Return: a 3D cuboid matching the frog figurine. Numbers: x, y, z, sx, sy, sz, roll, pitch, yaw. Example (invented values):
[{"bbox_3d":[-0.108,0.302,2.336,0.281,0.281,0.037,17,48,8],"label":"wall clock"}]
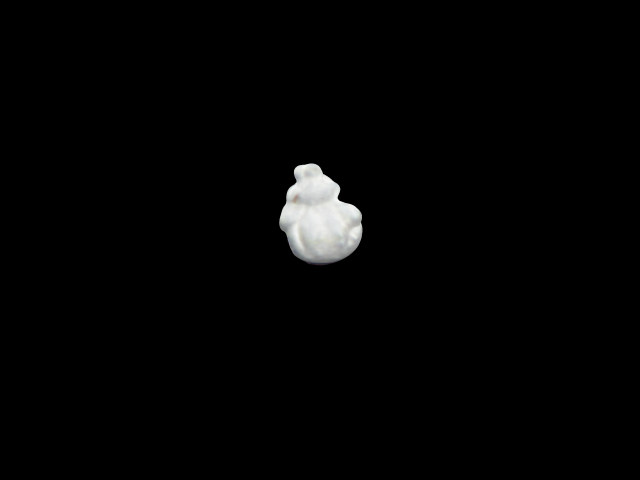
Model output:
[{"bbox_3d":[0.003,-0.043,0.850,0.137,0.156,0.125,6,38,7],"label":"frog figurine"}]
